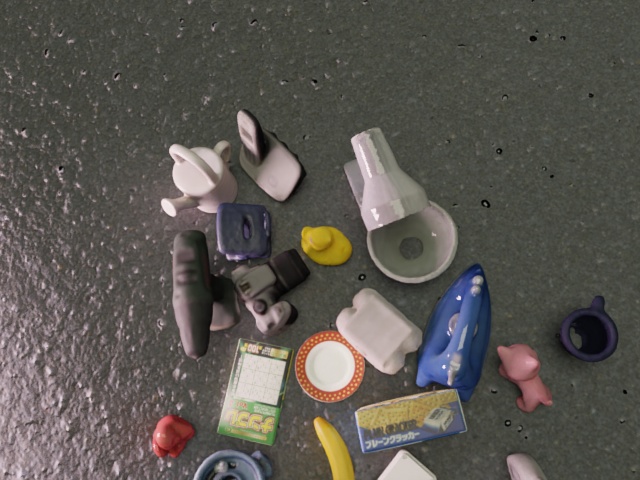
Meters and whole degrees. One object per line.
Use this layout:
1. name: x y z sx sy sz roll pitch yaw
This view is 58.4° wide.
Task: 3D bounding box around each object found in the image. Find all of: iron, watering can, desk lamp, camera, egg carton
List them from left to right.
1. watering can: -0.232 -0.120 1.100 0.100 0.194 0.173 12 77 9
2. camera: -0.082 0.087 1.079 0.137 0.101 0.143 -33 74 -3
3. egg carton: 0.107 0.168 1.055 0.150 0.069 0.107 40 82 14
4. desk lamp: 0.111 -0.102 1.051 0.118 0.214 0.203 -22 74 0
5. iron: 0.253 0.145 1.008 0.118 0.141 0.258 16 77 10

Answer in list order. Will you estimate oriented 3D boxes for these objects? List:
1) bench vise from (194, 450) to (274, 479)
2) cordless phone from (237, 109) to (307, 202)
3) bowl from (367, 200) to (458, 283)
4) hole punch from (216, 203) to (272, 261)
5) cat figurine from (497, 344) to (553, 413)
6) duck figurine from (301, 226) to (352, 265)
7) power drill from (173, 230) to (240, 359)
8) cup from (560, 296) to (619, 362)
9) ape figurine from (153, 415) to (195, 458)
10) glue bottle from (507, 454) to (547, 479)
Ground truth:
1. bench vise: -0.175 0.439 0.933 0.121 0.220 0.207 35 81 14
2. cordless phone: -0.102 -0.166 1.104 0.147 0.185 0.094 41 83 14
3. bowl: 0.173 0.006 1.088 0.167 0.075 0.167 -1 75 5
4. hole punch: -0.146 -0.020 1.119 0.101 0.091 0.108 -6 75 4
5. cat figurine: 0.357 0.232 0.987 0.067 0.118 0.127 -29 74 -2
6. duck figurine: 0.010 0.004 1.099 0.104 0.086 0.077 22 79 11
7. power drill: -0.207 0.105 1.031 0.075 0.208 0.229 -13 74 3
8. cup: 0.464 0.158 1.008 0.091 0.095 0.118 19 78 11
9. ape figurine: -0.270 0.354 1.031 0.078 0.092 0.076 -17 74 1
10. glue bottle: 0.342 0.390 0.918 0.037 0.173 0.078 -12 74 3
